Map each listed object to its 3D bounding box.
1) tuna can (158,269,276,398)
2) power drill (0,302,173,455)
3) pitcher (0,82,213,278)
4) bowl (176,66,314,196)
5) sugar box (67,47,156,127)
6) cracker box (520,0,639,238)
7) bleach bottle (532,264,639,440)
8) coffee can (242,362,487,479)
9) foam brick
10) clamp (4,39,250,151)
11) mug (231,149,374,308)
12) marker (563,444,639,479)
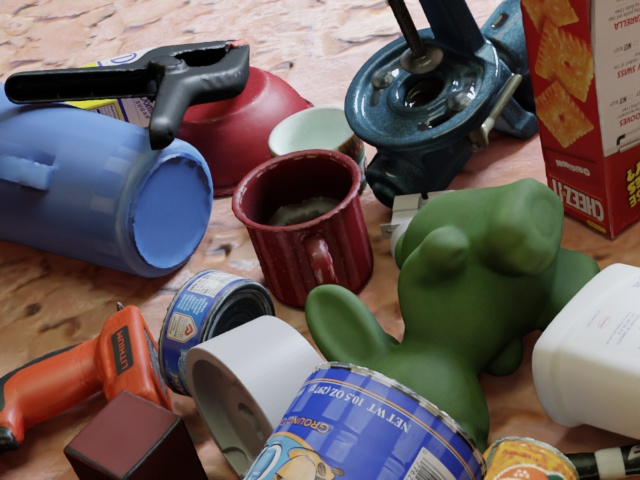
[{"bbox_3d":[-0.065,0.064,0.694,0.034,0.086,0.086,13,46,31],"label":"tuna can"},{"bbox_3d":[-0.191,0.124,0.689,0.187,0.057,0.184,-19,37,-2],"label":"power drill"},{"bbox_3d":[-0.215,-0.050,0.853,0.243,0.145,0.149,16,45,31],"label":"pitcher"},{"bbox_3d":[-0.082,-0.108,0.942,0.162,0.055,0.162,-11,37,8],"label":"bowl"},{"bbox_3d":[-0.234,-0.132,1.038,0.176,0.048,0.093,-18,37,1],"label":"sugar box"},{"bbox_3d":[0.223,-0.135,0.727,0.164,0.213,0.072,-31,38,-19],"label":"cracker box"},{"bbox_3d":[0.237,0.079,0.530,0.251,0.068,0.102,15,48,46],"label":"bleach bottle"},{"bbox_3d":[0.003,0.145,0.512,0.103,0.102,0.140,15,58,35],"label":"coffee can"},{"bbox_3d":[-0.103,0.138,0.623,0.053,0.078,0.051,17,48,34],"label":"foam brick"},{"bbox_3d":[-0.118,-0.122,0.849,0.165,0.036,0.209,25,34,35],"label":"clamp"},{"bbox_3d":[-0.005,0.001,0.753,0.093,0.081,0.117,-20,37,-4],"label":"mug"},{"bbox_3d":[0.184,0.119,0.584,0.121,0.020,0.020,-10,38,9],"label":"marker"}]
